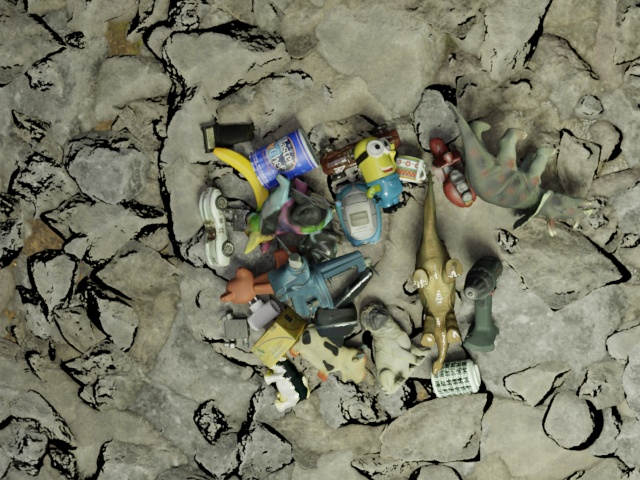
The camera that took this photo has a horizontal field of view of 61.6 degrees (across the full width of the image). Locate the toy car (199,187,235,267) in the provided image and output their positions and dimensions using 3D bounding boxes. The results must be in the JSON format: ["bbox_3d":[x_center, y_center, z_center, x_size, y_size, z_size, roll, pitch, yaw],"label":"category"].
[{"bbox_3d":[-0.263,-0.032,1.347,0.074,0.056,0.201,-1,99,49],"label":"toy car"}]

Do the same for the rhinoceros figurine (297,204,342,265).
[{"bbox_3d":[-0.003,-0.004,1.324,0.112,0.073,0.190,-4,96,6],"label":"rhinoceros figurine"}]

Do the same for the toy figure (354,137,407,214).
[{"bbox_3d":[0.135,-0.149,1.234,0.089,0.082,0.180,-15,98,32],"label":"toy figure"}]

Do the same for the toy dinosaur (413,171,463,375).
[{"bbox_3d":[0.264,0.077,1.236,0.105,0.198,0.470,0,96,8],"label":"toy dinosaur"}]

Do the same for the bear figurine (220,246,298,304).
[{"bbox_3d":[-0.151,0.089,1.335,0.196,0.120,0.131,-5,92,13],"label":"bear figurine"}]

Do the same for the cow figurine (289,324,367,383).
[{"bbox_3d":[0.033,0.286,1.350,0.195,0.085,0.127,38,106,3],"label":"cow figurine"}]

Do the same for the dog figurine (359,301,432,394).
[{"bbox_3d":[0.154,0.267,1.333,0.191,0.121,0.172,40,97,16],"label":"dog figurine"}]

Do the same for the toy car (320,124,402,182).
[{"bbox_3d":[0.096,-0.212,1.301,0.202,0.053,0.089,-20,91,10],"label":"toy car"}]

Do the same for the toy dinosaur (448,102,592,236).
[{"bbox_3d":[0.404,-0.138,1.184,0.405,0.131,0.192,20,87,-19],"label":"toy dinosaur"}]

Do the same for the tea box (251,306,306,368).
[{"bbox_3d":[-0.098,0.234,1.314,0.068,0.169,0.098,42,101,2],"label":"tea box"}]

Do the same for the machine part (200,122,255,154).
[{"bbox_3d":[-0.228,-0.260,1.344,0.139,0.039,0.084,-10,87,10],"label":"machine part"}]

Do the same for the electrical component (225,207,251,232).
[{"bbox_3d":[-0.198,-0.053,1.369,0.094,0.021,0.063,7,97,8],"label":"electrical component"}]

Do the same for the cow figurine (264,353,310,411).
[{"bbox_3d":[-0.092,0.343,1.377,0.098,0.068,0.167,-21,97,3],"label":"cow figurine"}]

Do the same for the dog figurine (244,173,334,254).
[{"bbox_3d":[-0.090,-0.037,1.276,0.192,0.108,0.219,44,114,23],"label":"dog figurine"}]

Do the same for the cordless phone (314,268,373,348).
[{"bbox_3d":[0.072,0.154,1.295,0.088,0.147,0.184,39,101,-7],"label":"cordless phone"}]

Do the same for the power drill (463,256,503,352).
[{"bbox_3d":[0.367,0.149,1.233,0.086,0.232,0.207,0,112,29],"label":"power drill"}]

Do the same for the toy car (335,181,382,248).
[{"bbox_3d":[0.093,-0.059,1.292,0.109,0.103,0.161,-10,93,9],"label":"toy car"}]

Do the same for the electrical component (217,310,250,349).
[{"bbox_3d":[-0.223,0.234,1.393,0.078,0.045,0.102,2,97,8],"label":"electrical component"}]

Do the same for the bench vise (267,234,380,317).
[{"bbox_3d":[0.006,0.077,1.229,0.241,0.129,0.223,-22,131,-9],"label":"bench vise"}]

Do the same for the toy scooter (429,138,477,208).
[{"bbox_3d":[0.307,-0.154,1.237,0.075,0.135,0.183,-29,93,8],"label":"toy scooter"}]
